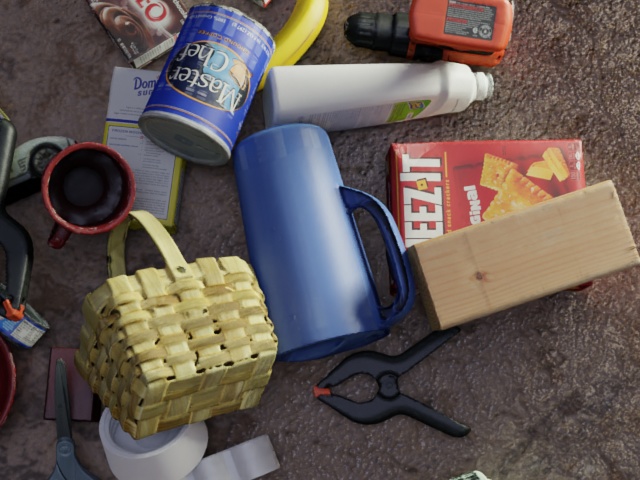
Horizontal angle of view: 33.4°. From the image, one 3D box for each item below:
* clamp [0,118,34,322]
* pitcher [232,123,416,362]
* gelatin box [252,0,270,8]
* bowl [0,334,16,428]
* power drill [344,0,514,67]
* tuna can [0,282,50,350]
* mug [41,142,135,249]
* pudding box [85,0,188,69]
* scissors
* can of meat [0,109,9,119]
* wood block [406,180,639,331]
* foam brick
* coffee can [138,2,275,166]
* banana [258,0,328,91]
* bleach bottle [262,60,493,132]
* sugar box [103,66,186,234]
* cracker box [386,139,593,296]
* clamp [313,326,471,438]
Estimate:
[{"bbox_3d":[-0.346,-0.016,1.094,0.164,0.036,0.210,-35,76,-6],"label":"clamp"},{"bbox_3d":[-0.007,0.001,1.130,0.149,0.145,0.243,-8,76,-23],"label":"pitcher"},{"bbox_3d":[-0.077,-0.322,1.230,0.089,0.030,0.073,37,82,16],"label":"gelatin box"},{"bbox_3d":[-0.397,0.153,1.132,0.162,0.055,0.162,0,80,-1],"label":"bowl"},{"bbox_3d":[0.121,-0.227,1.146,0.184,0.187,0.057,6,94,-3],"label":"power drill"},{"bbox_3d":[-0.330,0.077,1.132,0.086,0.086,0.033,41,83,6],"label":"tuna can"},{"bbox_3d":[-0.248,-0.044,1.099,0.093,0.082,0.117,26,87,-20],"label":"mug"},{"bbox_3d":[-0.207,-0.262,1.219,0.090,0.039,0.113,-33,82,-7],"label":"pudding box"},{"bbox_3d":[-0.246,0.225,1.108,0.096,0.016,0.202,13,102,-10],"label":"scissors"},{"bbox_3d":[-0.398,-0.121,1.167,0.102,0.084,0.057,-41,83,-8],"label":"can of meat"},{"bbox_3d":[0.201,0.017,1.079,0.206,0.090,0.091,-18,86,-2],"label":"wood block"},{"bbox_3d":[-0.261,0.154,1.135,0.051,0.053,0.078,3,79,0],"label":"foam brick"},{"bbox_3d":[-0.119,-0.164,1.134,0.103,0.103,0.140,20,73,2],"label":"coffee can"},{"bbox_3d":[-0.045,-0.229,1.221,0.070,0.037,0.197,26,76,33],"label":"banana"},{"bbox_3d":[0.066,-0.160,1.186,0.250,0.103,0.068,-5,78,-9],"label":"bleach bottle"},{"bbox_3d":[-0.195,-0.100,1.188,0.093,0.048,0.176,7,76,0],"label":"sugar box"},{"bbox_3d":[0.182,-0.024,1.167,0.213,0.072,0.164,-1,80,-1],"label":"cracker box"},{"bbox_3d":[0.081,0.166,1.147,0.171,0.039,0.120,-14,75,2],"label":"clamp"}]
